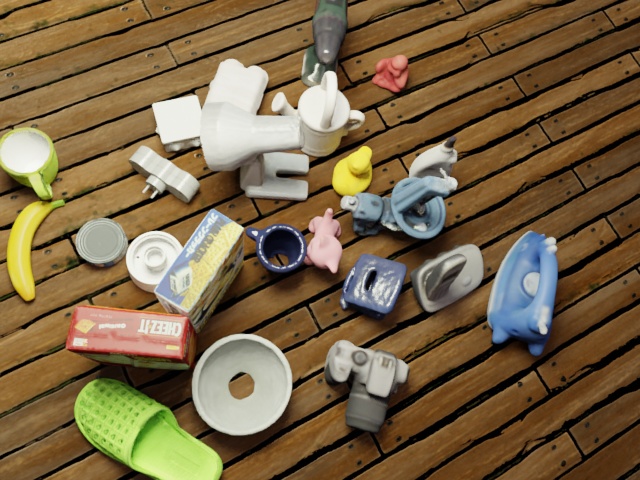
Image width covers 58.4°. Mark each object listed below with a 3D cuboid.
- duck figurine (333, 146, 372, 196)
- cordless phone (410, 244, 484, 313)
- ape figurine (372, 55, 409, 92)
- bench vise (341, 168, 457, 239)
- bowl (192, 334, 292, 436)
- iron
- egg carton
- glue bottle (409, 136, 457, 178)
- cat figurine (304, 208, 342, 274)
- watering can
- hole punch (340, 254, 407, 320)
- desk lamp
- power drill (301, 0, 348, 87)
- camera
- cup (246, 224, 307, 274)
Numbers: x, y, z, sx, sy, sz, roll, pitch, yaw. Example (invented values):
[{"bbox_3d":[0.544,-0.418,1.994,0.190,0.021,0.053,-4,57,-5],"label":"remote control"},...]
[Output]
[{"bbox_3d":[0.070,-0.140,1.133,0.077,0.086,0.105,31,71,2],"label":"duck figurine"},{"bbox_3d":[0.250,0.055,1.046,0.148,0.185,0.094,-29,79,-16],"label":"cordless phone"},{"bbox_3d":[0.159,-0.360,1.214,0.076,0.092,0.078,-21,77,-14],"label":"ape figurine"},{"bbox_3d":[0.152,-0.057,1.049,0.207,0.219,0.121,-13,75,-12],"label":"bench vise"},{"bbox_3d":[-0.133,0.249,0.985,0.167,0.074,0.167,3,72,-8],"label":"bowl"},{"bbox_3d":[0.408,0.079,1.085,0.118,0.141,0.258,17,71,-3],"label":"iron"},{"bbox_3d":[-0.170,-0.291,1.154,0.107,0.069,0.150,15,71,-3],"label":"egg carton"},{"bbox_3d":[0.232,-0.158,1.117,0.078,0.173,0.037,9,71,-5],"label":"glue bottle"},{"bbox_3d":[0.010,0.004,1.062,0.067,0.117,0.128,10,71,-5],"label":"cat figurine"},{"bbox_3d":[-0.001,-0.244,1.099,0.173,0.194,0.101,-16,75,-13],"label":"watering can"},{"bbox_3d":[0.098,0.085,1.063,0.101,0.091,0.109,24,71,0],"label":"hole punch"},{"bbox_3d":[-0.111,-0.164,1.046,0.203,0.213,0.118,3,72,-7],"label":"desk lamp"},{"bbox_3d":[0.013,-0.397,1.142,0.075,0.208,0.229,7,72,-6],"label":"power drill"},{"bbox_3d":[0.076,0.259,1.000,0.143,0.100,0.137,18,71,-3],"label":"camera"},{"bbox_3d":[-0.085,0.020,1.054,0.117,0.095,0.092,28,71,1],"label":"cup"}]
